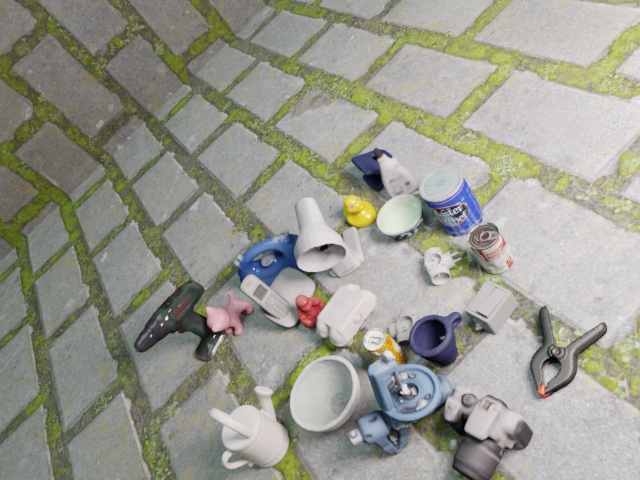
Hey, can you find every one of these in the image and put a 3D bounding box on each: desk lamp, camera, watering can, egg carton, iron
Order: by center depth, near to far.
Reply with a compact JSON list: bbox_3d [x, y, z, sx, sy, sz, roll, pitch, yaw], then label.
[{"bbox_3d":[0.269,0.338,0.991,0.142,0.101,0.137,17,67,46],"label":"camera"},{"bbox_3d":[-0.156,0.396,1.216,0.100,0.195,0.173,-9,50,34],"label":"watering can"},{"bbox_3d":[0.063,0.175,1.332,0.107,0.070,0.150,22,71,48],"label":"egg carton"},{"bbox_3d":[0.013,0.005,1.412,0.117,0.214,0.203,-28,42,17],"label":"desk lamp"},{"bbox_3d":[-0.145,0.056,1.553,0.258,0.142,0.118,-25,43,20],"label":"iron"}]

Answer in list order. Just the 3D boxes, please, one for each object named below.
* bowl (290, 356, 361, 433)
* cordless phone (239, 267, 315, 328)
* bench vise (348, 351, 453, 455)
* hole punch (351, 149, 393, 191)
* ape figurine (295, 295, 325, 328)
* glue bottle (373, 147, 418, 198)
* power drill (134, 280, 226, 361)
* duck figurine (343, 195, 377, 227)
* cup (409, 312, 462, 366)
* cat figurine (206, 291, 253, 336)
[{"bbox_3d":[0.023,0.336,1.216,0.167,0.075,0.167,-22,44,23],"label":"bowl"},{"bbox_3d":[-0.108,0.120,1.430,0.093,0.186,0.148,8,61,43],"label":"cordless phone"},{"bbox_3d":[0.132,0.300,1.044,0.207,0.220,0.121,-52,40,-11],"label":"bench vise"},{"bbox_3d":[0.154,-0.209,1.584,0.101,0.091,0.108,-41,39,2],"label":"hole punch"},{"bbox_3d":[-0.029,0.167,1.397,0.078,0.092,0.075,-50,40,-9],"label":"ape figurine"},{"bbox_3d":[0.182,-0.177,1.467,0.078,0.174,0.037,-28,42,17],"label":"glue bottle"},{"bbox_3d":[-0.355,0.233,1.514,0.075,0.209,0.230,5,59,42],"label":"power drill"},{"bbox_3d":[0.092,-0.087,1.529,0.077,0.086,0.104,-51,40,-10],"label":"duck figurine"},{"bbox_3d":[0.245,0.199,1.140,0.118,0.095,0.091,-41,39,1],"label":"cup"},{"bbox_3d":[-0.253,0.199,1.532,0.067,0.118,0.128,-1,55,39],"label":"cat figurine"}]
